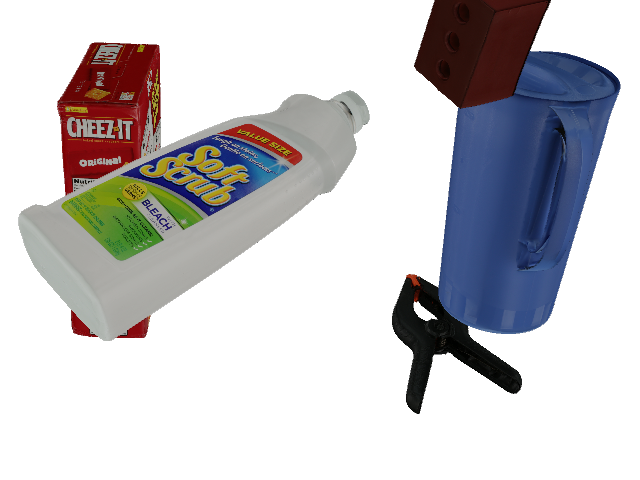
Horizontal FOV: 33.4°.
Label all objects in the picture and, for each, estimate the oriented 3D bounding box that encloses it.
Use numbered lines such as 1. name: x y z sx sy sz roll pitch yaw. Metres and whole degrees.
1. pitcher: 0.176 -0.037 0.941 0.145 0.243 0.149 21 32 27
2. foam brick: 0.104 -0.134 0.695 0.051 0.078 0.053 -20 52 -32
3. cracker box: -0.179 -0.047 0.931 0.072 0.214 0.164 1 27 -3
4. bleach bottle: -0.072 -0.038 0.734 0.250 0.068 0.103 -35 61 -25
5. clamp: 0.132 0.103 1.094 0.120 0.171 0.039 1 -44 -13
